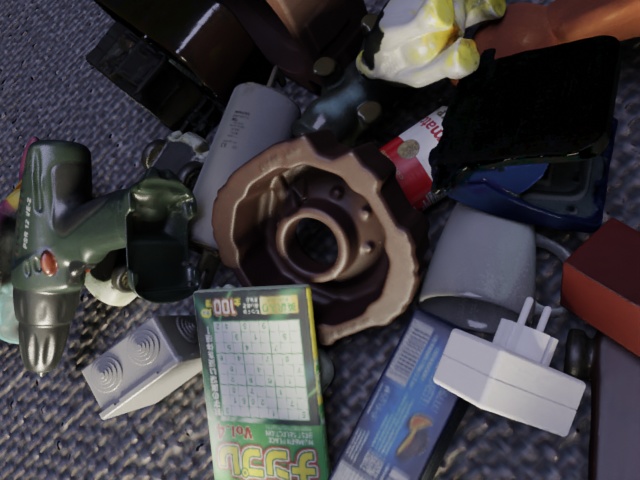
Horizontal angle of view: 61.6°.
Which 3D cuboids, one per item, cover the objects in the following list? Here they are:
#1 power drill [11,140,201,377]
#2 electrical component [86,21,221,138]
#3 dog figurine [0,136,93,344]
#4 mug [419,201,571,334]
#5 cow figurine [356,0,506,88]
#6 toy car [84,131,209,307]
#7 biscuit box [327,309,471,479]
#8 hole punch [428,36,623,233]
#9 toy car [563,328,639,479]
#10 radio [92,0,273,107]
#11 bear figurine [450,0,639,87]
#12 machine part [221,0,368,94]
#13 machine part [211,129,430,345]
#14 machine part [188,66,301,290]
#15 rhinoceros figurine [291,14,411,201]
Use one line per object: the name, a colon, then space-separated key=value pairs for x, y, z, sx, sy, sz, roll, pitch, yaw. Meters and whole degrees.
power drill: x=-0.207 y=0.019 z=0.497 sx=0.207 sy=0.086 sz=0.232 roll=-2 pitch=88 yaw=38
electrical component: x=-0.190 y=-0.177 z=0.605 sx=0.134 sy=0.114 sz=0.058 roll=39 pitch=87 yaw=28
dog figurine: x=-0.349 y=-0.006 z=0.578 sx=0.109 sy=0.191 sz=0.219 roll=28 pitch=99 yaw=36
mug: x=0.139 y=0.011 z=0.414 sx=0.110 sy=0.080 sz=0.107 roll=9 pitch=69 yaw=17
cow figurine: x=0.096 y=-0.193 z=0.444 sx=0.098 sy=0.068 sz=0.167 roll=-8 pitch=43 yaw=46
toy car: x=-0.181 y=-0.025 z=0.572 sx=0.074 sy=0.056 sz=0.201 roll=33 pitch=89 yaw=28
biscuit box: x=0.057 y=0.155 z=0.400 sx=0.059 sy=0.062 sz=0.202 roll=25 pitch=81 yaw=29
hole punch: x=0.152 y=-0.071 z=0.387 sx=0.116 sy=0.092 sz=0.142 roll=3 pitch=60 yaw=36
toy car: x=0.202 y=0.149 z=0.346 sx=0.089 sy=0.053 sz=0.202 roll=1 pitch=66 yaw=28
radio: x=-0.161 y=-0.237 z=0.606 sx=0.230 sy=0.131 sz=0.073 roll=41 pitch=90 yaw=30
bear figurine: x=0.219 y=-0.158 z=0.437 sx=0.196 sy=0.120 sz=0.132 roll=-29 pitch=103 yaw=39
machine part: x=-0.052 y=-0.255 z=0.526 sx=0.202 sy=0.200 sz=0.087 roll=38 pitch=86 yaw=30
machine part: x=-0.001 y=-0.001 z=0.440 sx=0.180 sy=0.056 sz=0.179 roll=9 pitch=113 yaw=22
machine part: x=-0.079 y=-0.064 z=0.534 sx=0.079 sy=0.079 sz=0.243 roll=13 pitch=76 yaw=27
rhinoceros figurine: x=0.020 y=-0.117 z=0.498 sx=0.073 sy=0.112 sz=0.190 roll=38 pitch=73 yaw=2
